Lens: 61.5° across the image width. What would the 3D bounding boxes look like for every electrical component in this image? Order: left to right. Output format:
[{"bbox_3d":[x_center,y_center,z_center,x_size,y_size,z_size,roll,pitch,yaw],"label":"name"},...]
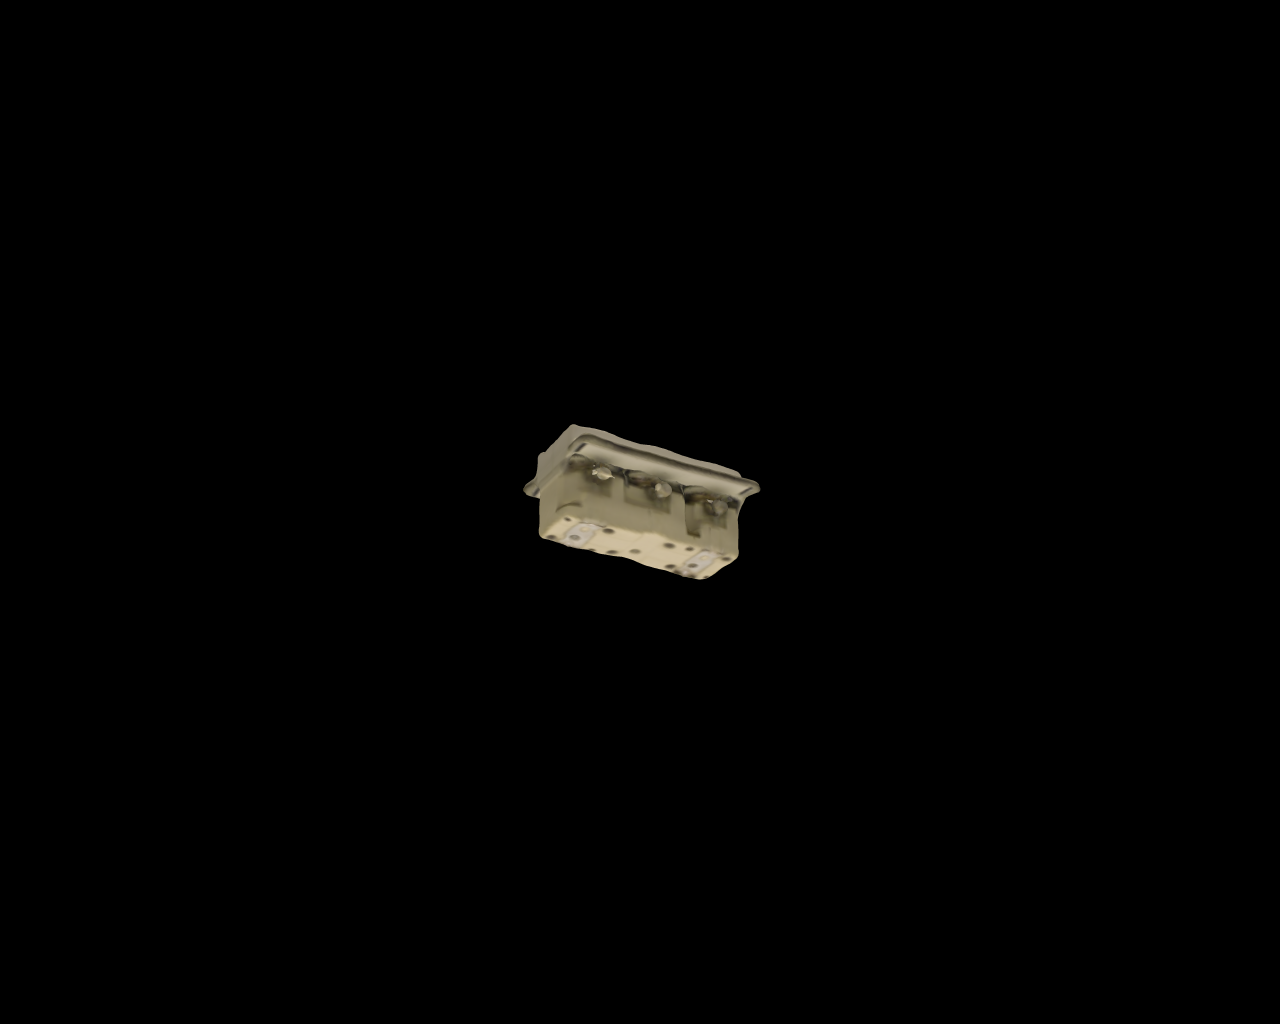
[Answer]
[{"bbox_3d":[0.001,-0.003,0.650,0.121,0.063,0.078,15,-32,-27],"label":"electrical component"}]
